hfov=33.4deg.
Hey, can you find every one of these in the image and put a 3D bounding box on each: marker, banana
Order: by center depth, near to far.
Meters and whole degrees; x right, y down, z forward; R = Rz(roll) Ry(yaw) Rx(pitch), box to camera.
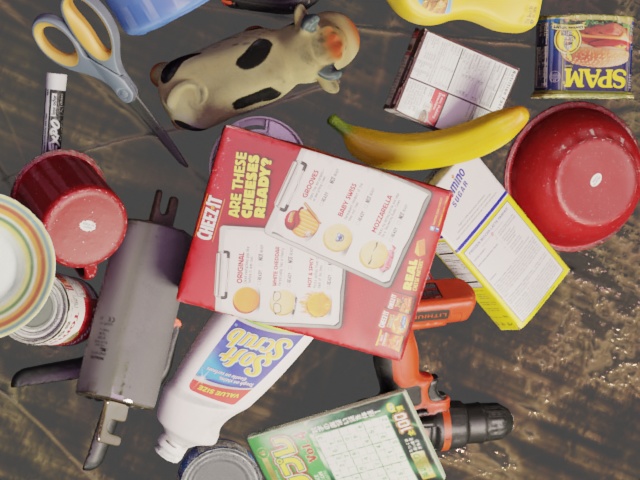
[{"bbox_3d":[-0.253,-0.097,1.009,0.020,0.020,0.121,4,98,-13],"label":"marker"},{"bbox_3d":[0.108,-0.097,1.047,0.198,0.069,0.037,-2,61,17],"label":"banana"}]

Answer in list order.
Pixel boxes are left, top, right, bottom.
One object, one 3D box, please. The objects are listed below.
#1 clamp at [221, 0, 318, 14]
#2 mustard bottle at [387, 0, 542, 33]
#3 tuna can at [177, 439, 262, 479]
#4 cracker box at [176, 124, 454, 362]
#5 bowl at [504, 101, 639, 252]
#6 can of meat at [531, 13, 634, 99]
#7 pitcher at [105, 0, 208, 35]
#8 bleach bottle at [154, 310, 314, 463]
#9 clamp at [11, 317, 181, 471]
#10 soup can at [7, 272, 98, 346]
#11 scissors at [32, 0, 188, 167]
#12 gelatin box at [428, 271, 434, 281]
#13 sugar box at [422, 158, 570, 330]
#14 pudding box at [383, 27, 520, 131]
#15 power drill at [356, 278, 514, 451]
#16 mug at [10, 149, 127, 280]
[{"bbox_3d":[-0.002,-0.281,1.007,0.210,0.036,0.164,-16,75,8],"label":"clamp"},{"bbox_3d":[0.120,-0.258,1.045,0.191,0.058,0.096,2,91,-13],"label":"mustard bottle"},{"bbox_3d":[-0.103,0.248,1.092,0.086,0.034,0.086,-2,99,-12],"label":"tuna can"},{"bbox_3d":[-0.006,0.001,0.972,0.213,0.072,0.164,16,95,-7],"label":"cracker box"},{"bbox_3d":[0.277,-0.063,1.115,0.162,0.055,0.162,-2,99,-12],"label":"bowl"},{"bbox_3d":[0.270,-0.187,1.093,0.102,0.057,0.084,-1,96,-13],"label":"can of meat"},{"bbox_3d":[-0.174,-0.316,0.944,0.149,0.145,0.243,-26,108,5],"label":"pitcher"},{"bbox_3d":[-0.075,0.117,1.063,0.102,0.068,0.251,35,93,-15],"label":"bleach bottle"},{"bbox_3d":[-0.213,0.127,1.045,0.120,0.039,0.171,43,80,-12],"label":"clamp"},{"bbox_3d":[-0.249,0.064,0.985,0.068,0.102,0.068,0,84,4],"label":"soup can"},{"bbox_3d":[-0.202,-0.145,1.008,0.096,0.016,0.201,-2,130,26],"label":"scissors"},{"bbox_3d":[0.067,0.025,1.096,0.073,0.030,0.089,-29,105,-5],"label":"gelatin box"},{"bbox_3d":[0.170,0.000,1.096,0.176,0.048,0.093,48,68,-13],"label":"sugar box"},{"bbox_3d":[0.133,-0.152,1.077,0.113,0.039,0.090,20,95,-17],"label":"pudding box"},{"bbox_3d":[0.115,0.134,1.090,0.184,0.057,0.188,-3,113,-10],"label":"power drill"},{"bbox_3d":[-0.227,-0.016,0.985,0.093,0.082,0.117,-17,123,-24],"label":"mug"}]
